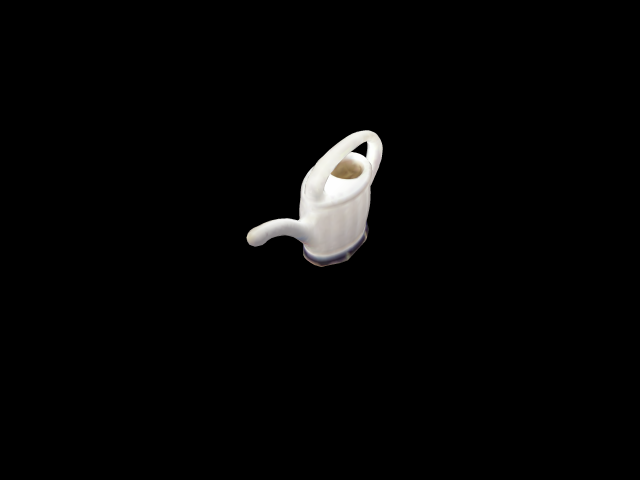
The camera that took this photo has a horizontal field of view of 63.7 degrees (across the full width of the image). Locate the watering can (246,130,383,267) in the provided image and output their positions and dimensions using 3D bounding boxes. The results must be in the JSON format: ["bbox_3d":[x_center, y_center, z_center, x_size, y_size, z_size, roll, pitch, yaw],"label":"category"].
[{"bbox_3d":[0.003,-0.043,0.850,0.105,0.219,0.354,27,51,24],"label":"watering can"}]
